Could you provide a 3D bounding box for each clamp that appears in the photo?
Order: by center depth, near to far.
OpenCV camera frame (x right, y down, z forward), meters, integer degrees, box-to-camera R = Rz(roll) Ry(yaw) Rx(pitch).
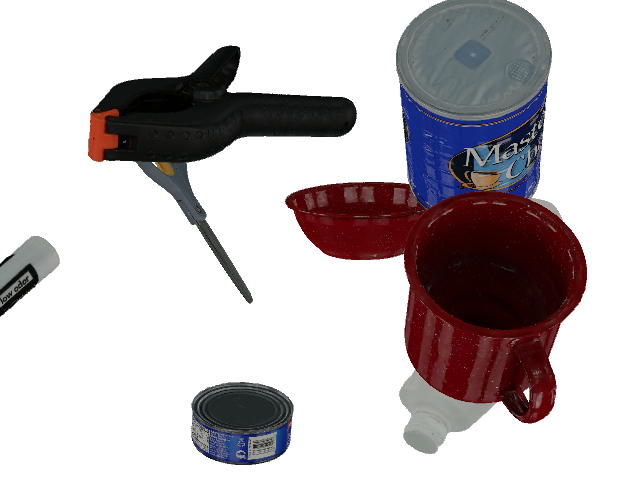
[{"bbox_3d":[-0.075,-0.085,0.656,0.171,0.039,0.120,-13,30,-38],"label":"clamp"}]

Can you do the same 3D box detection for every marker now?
[{"bbox_3d":[-0.162,0.040,0.470,0.020,0.020,0.121,0,35,39],"label":"marker"}]

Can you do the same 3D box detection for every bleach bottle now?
[{"bbox_3d":[0.124,0.069,0.898,0.103,0.068,0.250,2,45,36],"label":"bleach bottle"}]

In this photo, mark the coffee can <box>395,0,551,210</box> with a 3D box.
[{"bbox_3d":[0.109,-0.089,0.766,0.103,0.103,0.140,0,-30,8],"label":"coffee can"}]

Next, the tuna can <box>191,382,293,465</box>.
[{"bbox_3d":[-0.066,0.154,0.900,0.086,0.034,0.086,4,20,-1],"label":"tuna can"}]

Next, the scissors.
[{"bbox_3d":[-0.116,-0.040,0.969,0.016,0.201,0.096,-29,24,19],"label":"scissors"}]

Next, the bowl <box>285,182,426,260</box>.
[{"bbox_3d":[0.046,-0.018,1.080,0.162,0.055,0.162,-2,14,0],"label":"bowl"}]

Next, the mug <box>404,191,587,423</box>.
[{"bbox_3d":[0.092,0.043,0.566,0.093,0.117,0.081,-17,-35,-13],"label":"mug"}]
